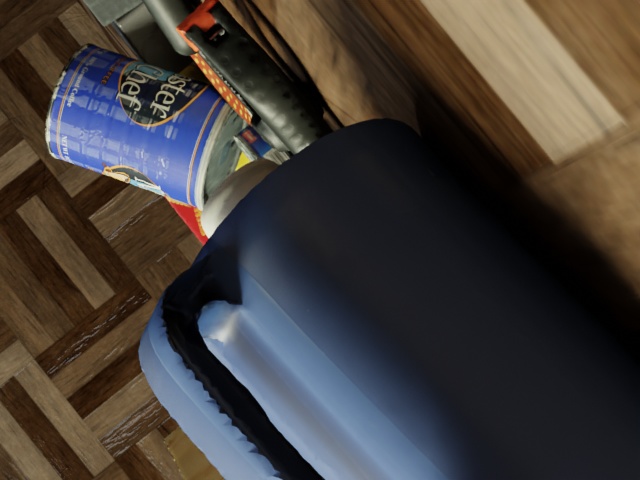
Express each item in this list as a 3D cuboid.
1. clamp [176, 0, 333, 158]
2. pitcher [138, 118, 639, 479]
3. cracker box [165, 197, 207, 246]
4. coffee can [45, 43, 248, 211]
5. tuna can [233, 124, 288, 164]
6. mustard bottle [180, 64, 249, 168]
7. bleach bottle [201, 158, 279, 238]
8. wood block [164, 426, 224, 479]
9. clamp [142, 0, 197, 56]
[{"bbox_3d":[-0.018,-0.068,0.614,0.171,0.039,0.120,50,172,-19],"label":"clamp"},{"bbox_3d":[0.058,0.079,0.384,0.243,0.149,0.145,46,168,26],"label":"pitcher"},{"bbox_3d":[-0.065,-0.007,1.140,0.214,0.072,0.164,51,-165,18],"label":"cracker box"},{"bbox_3d":[-0.142,-0.094,0.891,0.140,0.103,0.103,19,171,7],"label":"coffee can"},{"bbox_3d":[-0.029,-0.059,0.846,0.086,0.033,0.086,51,176,4],"label":"tuna can"},{"bbox_3d":[-0.122,-0.133,1.041,0.096,0.058,0.192,47,179,-28],"label":"mustard bottle"},{"bbox_3d":[0.014,0.028,0.590,0.102,0.068,0.251,48,175,-26],"label":"bleach bottle"},{"bbox_3d":[0.012,0.115,0.715,0.090,0.206,0.090,53,176,-37],"label":"wood block"},{"bbox_3d":[-0.146,-0.221,0.653,0.165,0.036,0.210,50,174,29],"label":"clamp"}]
